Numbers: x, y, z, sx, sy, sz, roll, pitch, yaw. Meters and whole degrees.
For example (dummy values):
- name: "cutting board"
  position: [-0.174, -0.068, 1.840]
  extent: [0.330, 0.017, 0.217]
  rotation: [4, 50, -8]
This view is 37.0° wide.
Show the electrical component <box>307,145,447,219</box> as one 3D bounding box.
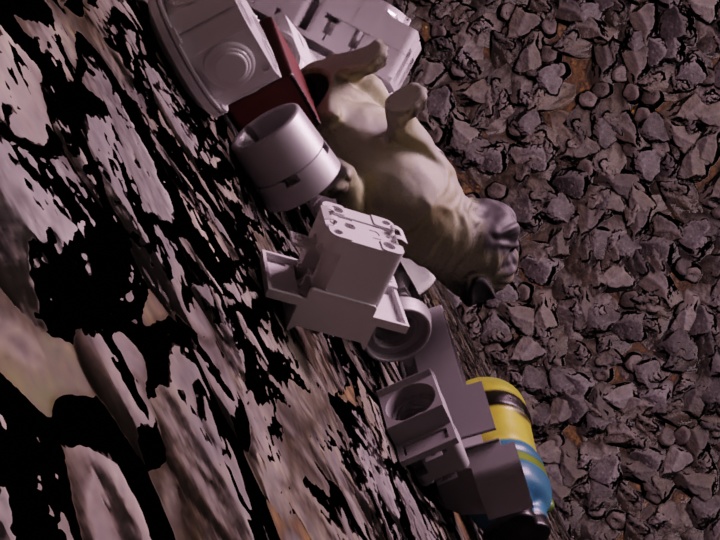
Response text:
- name: "electrical component"
  position: [0.020, -0.061, 0.902]
  extent: [0.057, 0.113, 0.078]
  rotation: [46, -6, 37]

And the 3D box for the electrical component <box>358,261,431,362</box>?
- name: "electrical component"
  position: [0.020, 0.031, 0.802]
  extent: [0.078, 0.058, 0.057]
  rotation: [58, 6, -41]

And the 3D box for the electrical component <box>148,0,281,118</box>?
- name: "electrical component"
  position: [-0.085, -0.134, 0.625]
  extent: [0.080, 0.051, 0.080]
  rotation: [62, 6, -11]

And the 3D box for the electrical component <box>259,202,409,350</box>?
- name: "electrical component"
  position: [-0.009, 0.001, 0.574]
  extent: [0.081, 0.063, 0.042]
  rotation: [16, 28, -20]

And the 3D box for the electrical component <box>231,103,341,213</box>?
- name: "electrical component"
  position: [-0.048, -0.071, 0.673]
  extent: [0.047, 0.055, 0.055]
  rotation: [57, 8, -26]

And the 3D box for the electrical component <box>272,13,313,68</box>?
- name: "electrical component"
  position: [-0.066, -0.166, 0.917]
  extent: [0.089, 0.050, 0.056]
  rotation: [68, 11, 21]

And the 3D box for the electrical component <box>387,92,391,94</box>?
- name: "electrical component"
  position: [0.014, -0.121, 0.961]
  extent: [0.095, 0.059, 0.053]
  rotation: [57, 18, -31]

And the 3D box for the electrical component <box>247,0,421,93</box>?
- name: "electrical component"
  position: [-0.036, -0.239, 1.005]
  extent: [0.186, 0.060, 0.105]
  rotation: [29, 5, 3]

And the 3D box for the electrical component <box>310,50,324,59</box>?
- name: "electrical component"
  position: [-0.061, -0.232, 1.149]
  extent: [0.083, 0.076, 0.047]
  rotation: [66, 6, 21]

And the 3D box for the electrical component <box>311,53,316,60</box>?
- name: "electrical component"
  position: [-0.058, -0.187, 1.088]
  extent: [0.047, 0.055, 0.055]
  rotation: [59, 7, -11]

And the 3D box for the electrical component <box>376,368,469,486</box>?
- name: "electrical component"
  position: [0.046, 0.111, 0.750]
  extent: [0.081, 0.042, 0.063]
  rotation: [-105, 169, -61]
